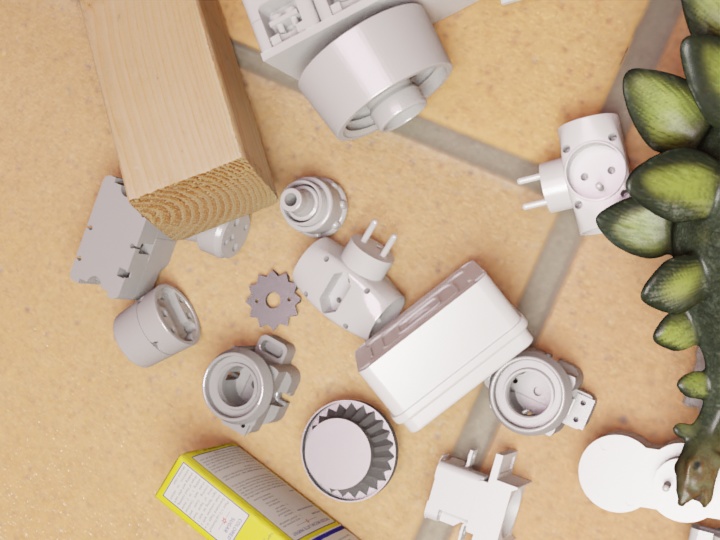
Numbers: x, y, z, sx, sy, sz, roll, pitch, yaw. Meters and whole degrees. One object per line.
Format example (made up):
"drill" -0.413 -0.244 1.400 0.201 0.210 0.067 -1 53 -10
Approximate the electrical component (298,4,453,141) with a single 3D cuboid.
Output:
"electrical component" 0.016 -0.135 0.780 0.108 0.108 0.060 -33 83 15

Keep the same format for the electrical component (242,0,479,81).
"electrical component" 0.000 -0.205 0.797 0.150 0.089 0.061 -24 79 17

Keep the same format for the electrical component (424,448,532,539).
"electrical component" 0.083 0.165 0.771 0.064 0.042 0.081 16 92 24

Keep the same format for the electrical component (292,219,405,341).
"electrical component" 0.000 0.000 0.806 0.077 0.043 0.079 38 112 18

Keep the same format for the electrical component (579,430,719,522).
"electrical component" 0.214 0.140 0.707 0.138 0.074 0.052 5 89 20

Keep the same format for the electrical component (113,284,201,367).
"electrical component" -0.164 0.046 0.862 0.047 0.055 0.055 -30 77 20

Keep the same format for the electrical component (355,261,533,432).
"electrical component" 0.058 0.053 0.754 0.113 0.078 0.057 -38 98 3

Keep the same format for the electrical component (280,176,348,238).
"electrical component" -0.040 -0.050 0.817 0.048 0.062 0.048 -1 86 20

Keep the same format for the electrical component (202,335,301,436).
"electrical component" -0.086 0.089 0.829 0.058 0.057 0.078 27 96 19

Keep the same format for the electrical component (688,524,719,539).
"electrical component" 0.250 0.204 0.700 0.078 0.058 0.057 12 88 20

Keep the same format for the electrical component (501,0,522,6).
"electrical component" 0.117 -0.247 0.777 0.056 0.050 0.089 -13 83 19

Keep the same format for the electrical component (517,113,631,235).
"electrical component" 0.151 -0.062 0.757 0.079 0.044 0.077 -13 83 19

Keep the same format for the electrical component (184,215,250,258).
"electrical component" -0.122 -0.038 0.856 0.055 0.045 0.045 22 95 19

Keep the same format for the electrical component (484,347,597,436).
"electrical component" 0.123 0.085 0.753 0.078 0.057 0.058 24 95 20

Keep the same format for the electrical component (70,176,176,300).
"electrical component" -0.187 -0.025 0.873 0.050 0.056 0.089 22 95 20

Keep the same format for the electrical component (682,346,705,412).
"electrical component" 0.240 0.073 0.720 0.040 0.040 0.046 20 100 20
